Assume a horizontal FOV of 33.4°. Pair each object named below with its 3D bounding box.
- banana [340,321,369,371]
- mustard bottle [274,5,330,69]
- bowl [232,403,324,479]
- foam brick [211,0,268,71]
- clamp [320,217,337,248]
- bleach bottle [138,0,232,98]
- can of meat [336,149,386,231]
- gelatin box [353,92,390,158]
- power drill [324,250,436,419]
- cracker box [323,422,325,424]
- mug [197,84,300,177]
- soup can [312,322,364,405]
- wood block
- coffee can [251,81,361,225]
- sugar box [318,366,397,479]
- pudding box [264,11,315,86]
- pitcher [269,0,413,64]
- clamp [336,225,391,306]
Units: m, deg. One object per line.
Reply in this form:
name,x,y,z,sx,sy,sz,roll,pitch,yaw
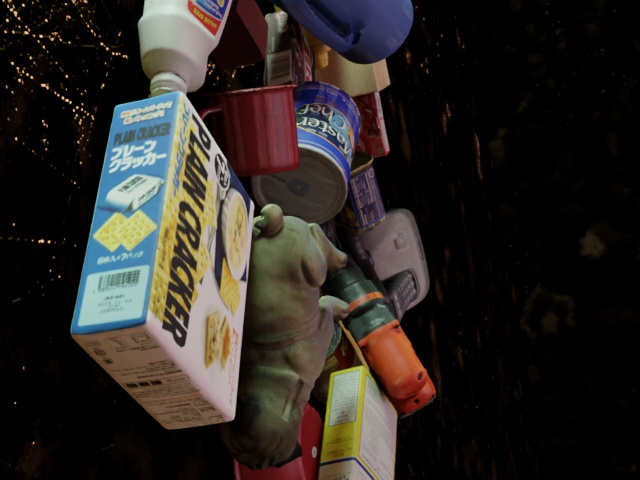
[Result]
banana,0.034,0.183,1.302,0.069,0.037,0.198,6,70,-42
mustard bottle,-0.023,-0.305,1.320,0.096,0.058,0.191,-48,130,-49
bowl,-0.030,0.211,1.035,0.162,0.055,0.162,-9,90,-74
foam brick,-0.090,-0.217,1.067,0.078,0.053,0.051,59,27,-52
clamp,-0.008,0.002,1.246,0.164,0.036,0.210,-5,83,-67
bleach bottle,-0.117,-0.218,0.966,0.102,0.068,0.250,57,31,-51
can of meat,0.032,-0.065,1.315,0.102,0.057,0.084,29,-38,54
gelatin box,0.051,-0.154,1.462,0.030,0.073,0.089,-38,118,-71
power drill,0.066,0.112,1.187,0.184,0.057,0.187,60,1,26
cracker box,0.031,0.327,1.151,0.164,0.072,0.213,65,22,-43
mug,-0.072,-0.103,1.027,0.117,0.093,0.081,-13,100,-42
soup can,0.006,0.131,1.173,0.102,0.069,0.068,61,26,-49
wood block,0.023,-0.294,1.415,0.090,0.091,0.206,-47,126,-69
coffee can,-0.013,-0.096,1.170,0.140,0.103,0.103,-77,153,-52
sugar box,0.038,0.224,1.062,0.093,0.048,0.176,56,31,-36
pudding box,-0.034,-0.202,1.266,0.090,0.039,0.113,55,30,-55
pitcher,0.009,-0.288,1.206,0.242,0.145,0.149,32,86,-52
clamp,0.051,0.033,1.334,0.120,0.039,0.171,101,-36,-73
